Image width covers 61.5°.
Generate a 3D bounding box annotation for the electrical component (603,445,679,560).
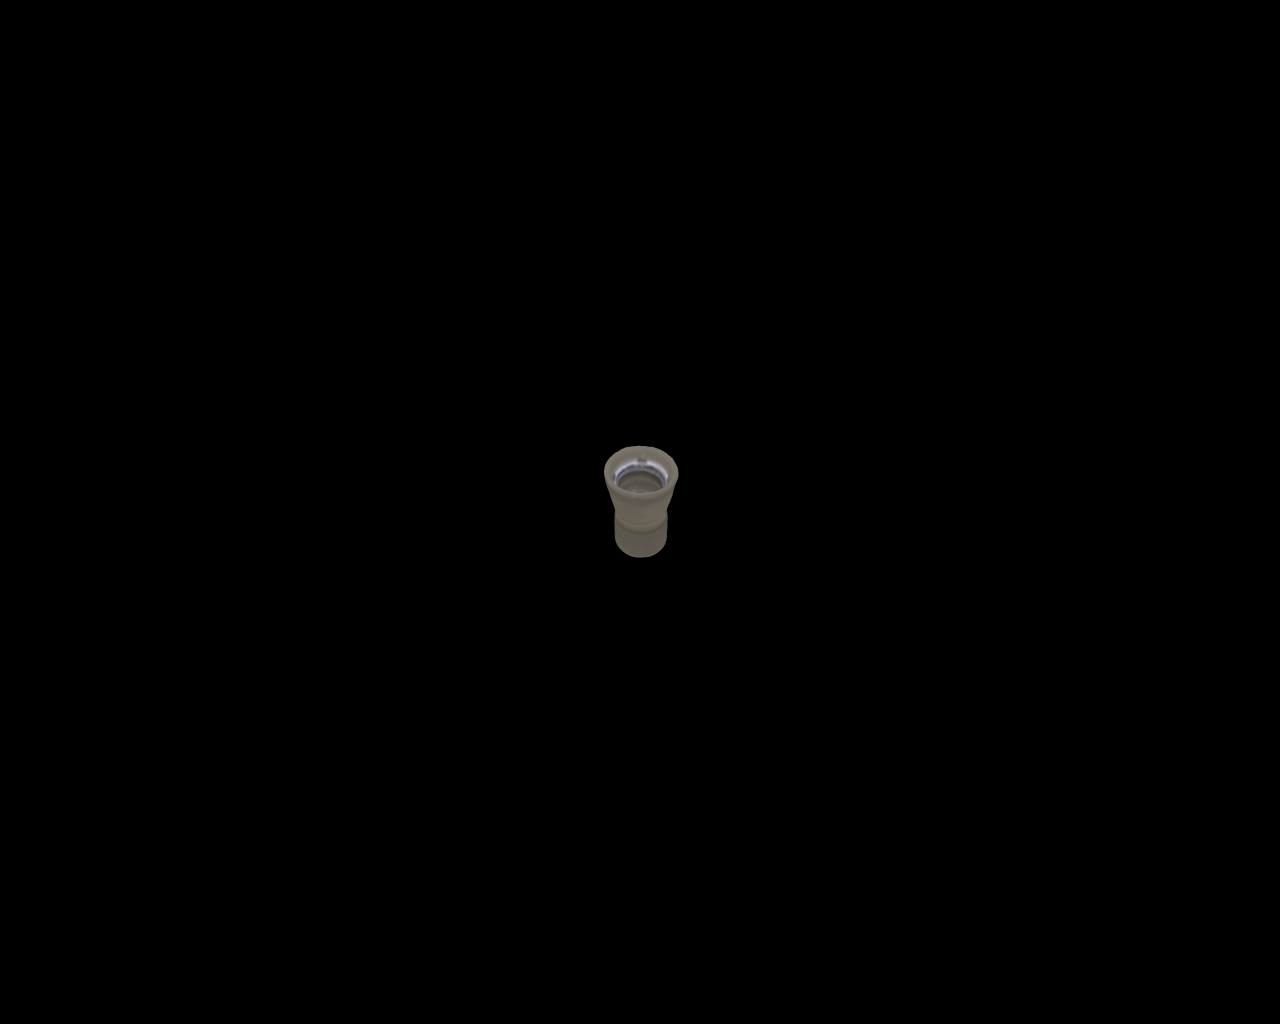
[{"bbox_3d":[0.001,-0.003,0.650,0.044,0.044,0.065,0,-44,0],"label":"electrical component"}]
